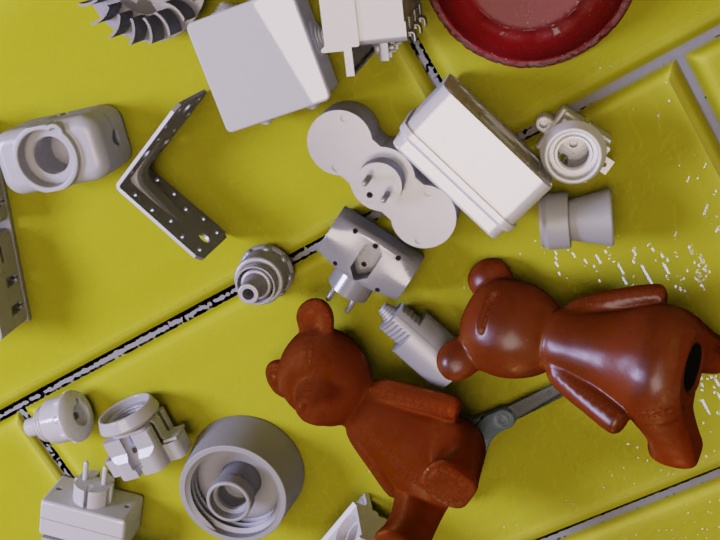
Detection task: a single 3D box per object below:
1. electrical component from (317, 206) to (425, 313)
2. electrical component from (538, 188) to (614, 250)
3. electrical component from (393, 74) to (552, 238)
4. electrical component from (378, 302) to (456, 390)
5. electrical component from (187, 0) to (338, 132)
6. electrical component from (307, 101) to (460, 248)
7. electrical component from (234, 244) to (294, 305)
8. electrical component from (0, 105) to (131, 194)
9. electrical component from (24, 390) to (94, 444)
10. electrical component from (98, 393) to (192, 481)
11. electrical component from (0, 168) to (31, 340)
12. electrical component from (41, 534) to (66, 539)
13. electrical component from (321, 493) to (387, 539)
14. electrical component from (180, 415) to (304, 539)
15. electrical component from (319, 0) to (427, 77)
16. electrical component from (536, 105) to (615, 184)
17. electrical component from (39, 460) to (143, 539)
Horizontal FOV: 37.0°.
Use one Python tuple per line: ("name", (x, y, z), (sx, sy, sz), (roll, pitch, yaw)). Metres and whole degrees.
("electrical component", (0.000, 0.000, 0.881), (0.077, 0.043, 0.079), (32, 113, -1))
("electrical component", (0.168, -0.039, 0.832), (0.055, 0.045, 0.045), (-3, 109, 13))
("electrical component", (0.085, -0.086, 0.814), (0.113, 0.078, 0.057), (43, 109, -6))
("electrical component", (0.048, 0.057, 0.892), (0.081, 0.043, 0.043), (42, 112, -5))
("electrical component", (-0.072, -0.165, 0.832), (0.100, 0.048, 0.099), (-16, 106, 16))
("electrical component", (0.017, -0.070, 0.835), (0.138, 0.073, 0.052), (41, 112, -5))
("electrical component", (-0.084, 0.009, 0.891), (0.048, 0.062, 0.048), (4, 110, 10))
("electrical component", (-0.246, -0.098, 0.886), (0.095, 0.059, 0.053), (-9, 108, 15))
("electrical component", (-0.281, 0.139, 0.990), (0.062, 0.048, 0.048), (-16, 106, 23))
("electrical component", (-0.199, 0.148, 0.969), (0.078, 0.058, 0.057), (-19, 108, 18))
("electrical component", (-0.364, -0.032, 0.934), (0.105, 0.060, 0.186), (-1, 110, 12))
("electrical component", (-0.243, 0.293, 1.028), (0.121, 0.063, 0.078), (13, 112, 7))
("electrical component", (-0.011, 0.274, 0.972), (0.063, 0.078, 0.121), (27, 115, -23))
("electrical component", (-0.109, 0.192, 0.965), (0.108, 0.060, 0.108), (4, 111, 10))
("electrical component", (0.011, -0.189, 0.767), (0.063, 0.121, 0.078), (-3, 109, 10))
("electrical component", (0.161, -0.092, 0.808), (0.066, 0.055, 0.048), (33, 113, -2))
("electrical component", (-0.250, 0.213, 1.008), (0.083, 0.047, 0.075), (13, 112, 7))
